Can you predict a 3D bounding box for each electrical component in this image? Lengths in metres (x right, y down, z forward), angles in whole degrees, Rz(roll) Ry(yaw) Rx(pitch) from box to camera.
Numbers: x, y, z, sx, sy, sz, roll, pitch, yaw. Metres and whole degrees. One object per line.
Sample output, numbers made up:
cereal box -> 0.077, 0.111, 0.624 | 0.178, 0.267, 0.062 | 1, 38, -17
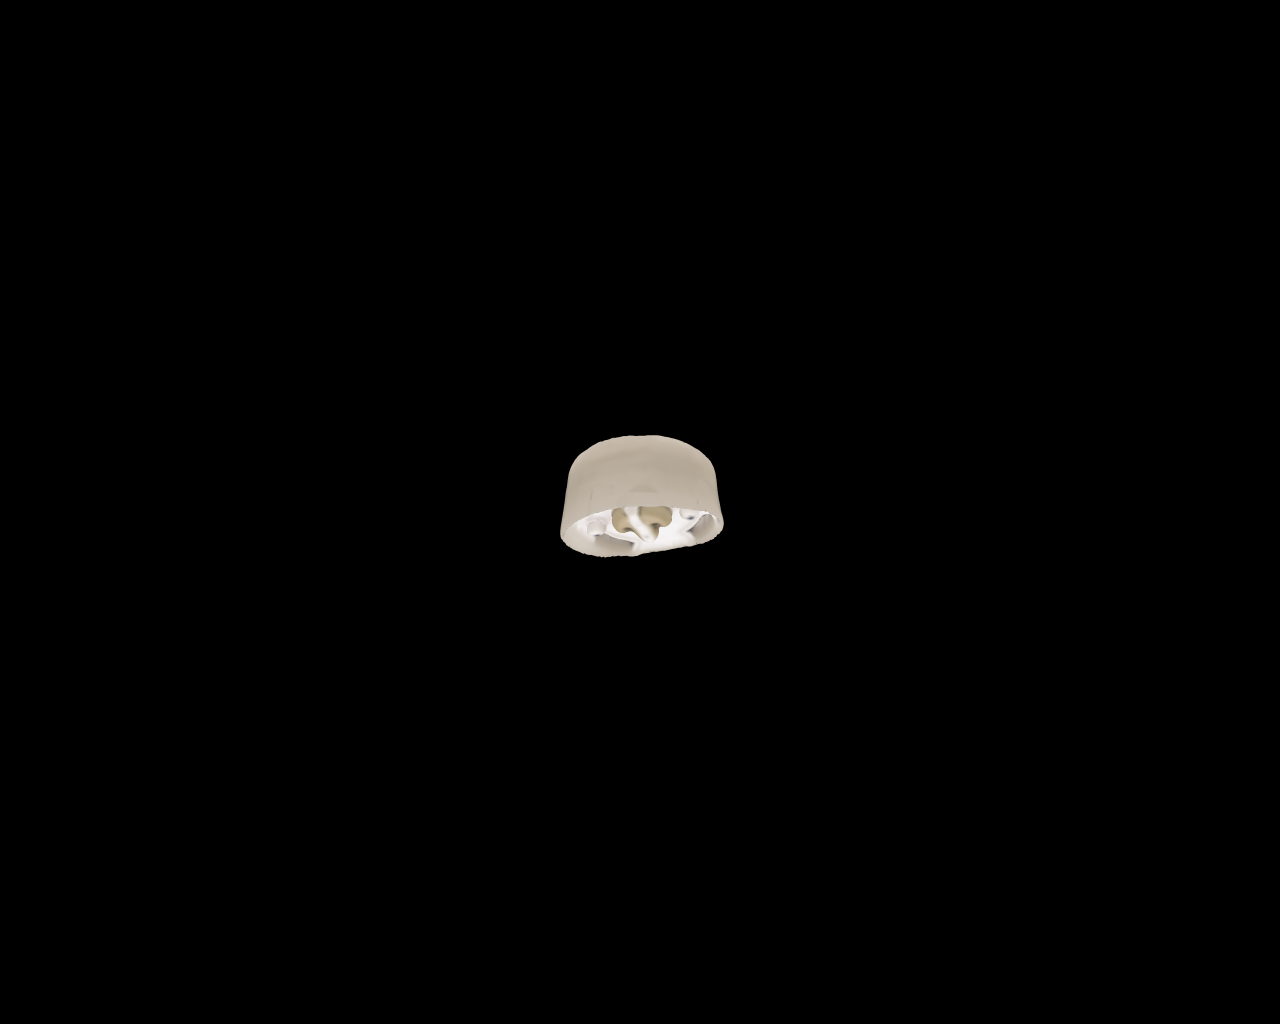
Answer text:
electrical component -> 0.001, -0.003, 0.650 | 0.099, 0.064, 0.099 | 0, -31, 0
